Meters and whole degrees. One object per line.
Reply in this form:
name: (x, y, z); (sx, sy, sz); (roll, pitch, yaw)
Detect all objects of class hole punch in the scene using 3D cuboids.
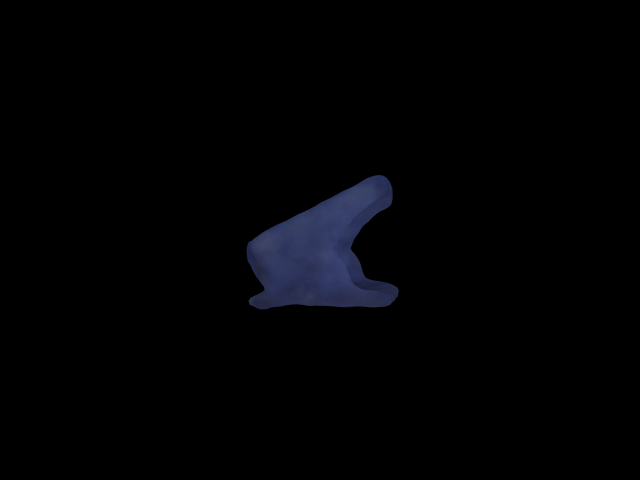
hole punch: (0.004, 0.001, 0.400); (0.101, 0.091, 0.109); (0, 0, 9)
